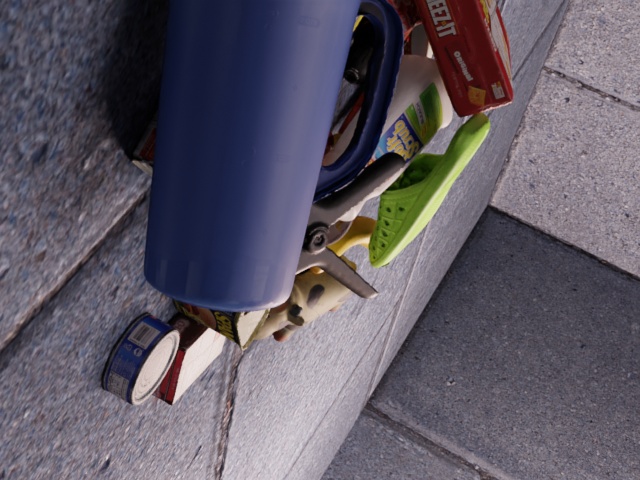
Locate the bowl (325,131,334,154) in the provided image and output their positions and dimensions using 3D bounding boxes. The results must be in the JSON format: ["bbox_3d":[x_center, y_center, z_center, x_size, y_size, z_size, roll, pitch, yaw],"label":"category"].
[{"bbox_3d":[-0.046,-0.054,1.142,0.162,0.055,0.162,-58,167,-22],"label":"bowl"}]

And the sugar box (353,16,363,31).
[{"bbox_3d":[-0.013,-0.197,0.894,0.093,0.048,0.176,44,70,-34],"label":"sugar box"}]

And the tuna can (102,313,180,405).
[{"bbox_3d":[-0.172,0.116,1.033,0.086,0.034,0.086,-58,167,-22],"label":"tuna can"}]

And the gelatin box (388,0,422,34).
[{"bbox_3d":[0.080,-0.265,1.180,0.030,0.073,0.089,-20,-168,29],"label":"gelatin box"}]

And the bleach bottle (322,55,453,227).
[{"bbox_3d":[0.063,-0.098,1.191,0.250,0.068,0.102,-53,142,-34],"label":"bleach bottle"}]

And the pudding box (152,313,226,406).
[{"bbox_3d":[-0.138,0.112,1.156,0.113,0.039,0.090,-45,160,-51],"label":"pudding box"}]

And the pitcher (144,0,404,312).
[{"bbox_3d":[-0.044,-0.077,0.749,0.144,0.149,0.243,-17,119,-65],"label":"pitcher"}]

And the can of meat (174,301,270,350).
[{"bbox_3d":[-0.101,0.057,1.081,0.057,0.084,0.102,-57,167,-21],"label":"can of meat"}]

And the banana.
[{"bbox_3d":[0.042,0.003,1.369,0.197,0.037,0.069,-3,78,-58],"label":"banana"}]

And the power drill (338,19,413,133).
[{"bbox_3d":[0.069,-0.200,1.302,0.184,0.057,0.188,-54,165,-36],"label":"power drill"}]

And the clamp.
[{"bbox_3d":[-0.007,0.001,1.082,0.209,0.036,0.165,-12,119,-30],"label":"clamp"}]

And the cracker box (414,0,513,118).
[{"bbox_3d":[0.165,-0.257,1.234,0.213,0.072,0.164,-73,142,-61],"label":"cracker box"}]

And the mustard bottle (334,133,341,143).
[{"bbox_3d":[0.015,-0.069,1.359,0.096,0.058,0.192,-48,162,-29],"label":"mustard bottle"}]

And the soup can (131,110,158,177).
[{"bbox_3d":[-0.094,-0.089,0.834,0.102,0.068,0.068,-61,168,-7],"label":"soup can"}]
